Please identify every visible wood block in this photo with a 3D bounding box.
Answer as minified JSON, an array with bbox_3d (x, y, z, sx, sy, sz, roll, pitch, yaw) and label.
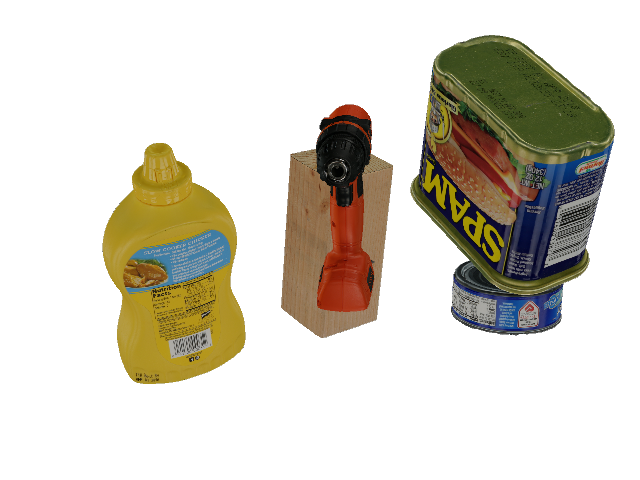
[{"bbox_3d":[0.017,-0.001,1.278,0.090,0.206,0.090,-15,32,-34],"label":"wood block"}]

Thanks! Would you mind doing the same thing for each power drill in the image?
[{"bbox_3d":[0.025,-0.029,1.048,0.057,0.188,0.184,3,21,6],"label":"power drill"}]

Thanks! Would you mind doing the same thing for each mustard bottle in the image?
[{"bbox_3d":[-0.108,0.015,0.775,0.096,0.192,0.058,-15,40,-18],"label":"mustard bottle"}]

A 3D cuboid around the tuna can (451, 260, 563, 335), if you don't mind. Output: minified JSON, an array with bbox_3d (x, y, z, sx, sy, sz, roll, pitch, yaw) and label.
[{"bbox_3d":[0.145,0.041,0.832,0.086,0.034,0.086,0,19,0],"label":"tuna can"}]

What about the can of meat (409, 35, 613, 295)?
[{"bbox_3d":[0.091,-0.039,0.519,0.057,0.084,0.102,-19,47,-22],"label":"can of meat"}]
